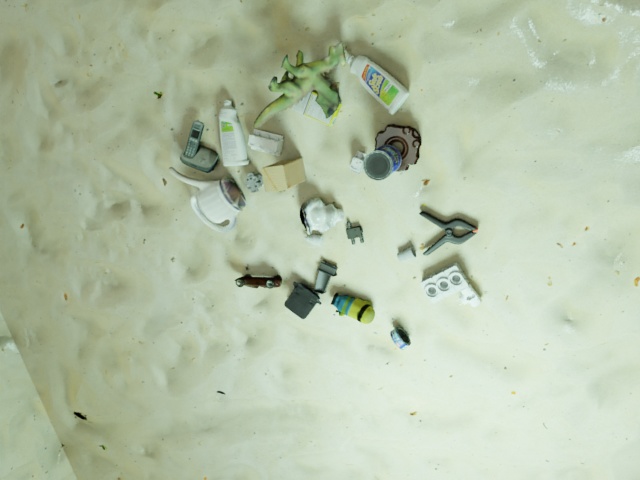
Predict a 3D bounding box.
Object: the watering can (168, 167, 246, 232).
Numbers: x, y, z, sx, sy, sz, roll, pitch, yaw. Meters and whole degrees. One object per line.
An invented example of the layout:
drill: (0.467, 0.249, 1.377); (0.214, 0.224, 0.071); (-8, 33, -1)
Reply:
watering can: (-0.439, -0.184, 2.068); (0.222, 0.106, 0.343); (-26, 111, 24)

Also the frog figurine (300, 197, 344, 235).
frog figurine: (0.006, -0.099, 1.976); (0.160, 0.122, 0.137); (-17, 91, -15)

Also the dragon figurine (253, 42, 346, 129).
dragon figurine: (-0.045, -0.523, 1.830); (0.243, 0.123, 0.406); (31, 102, 3)
